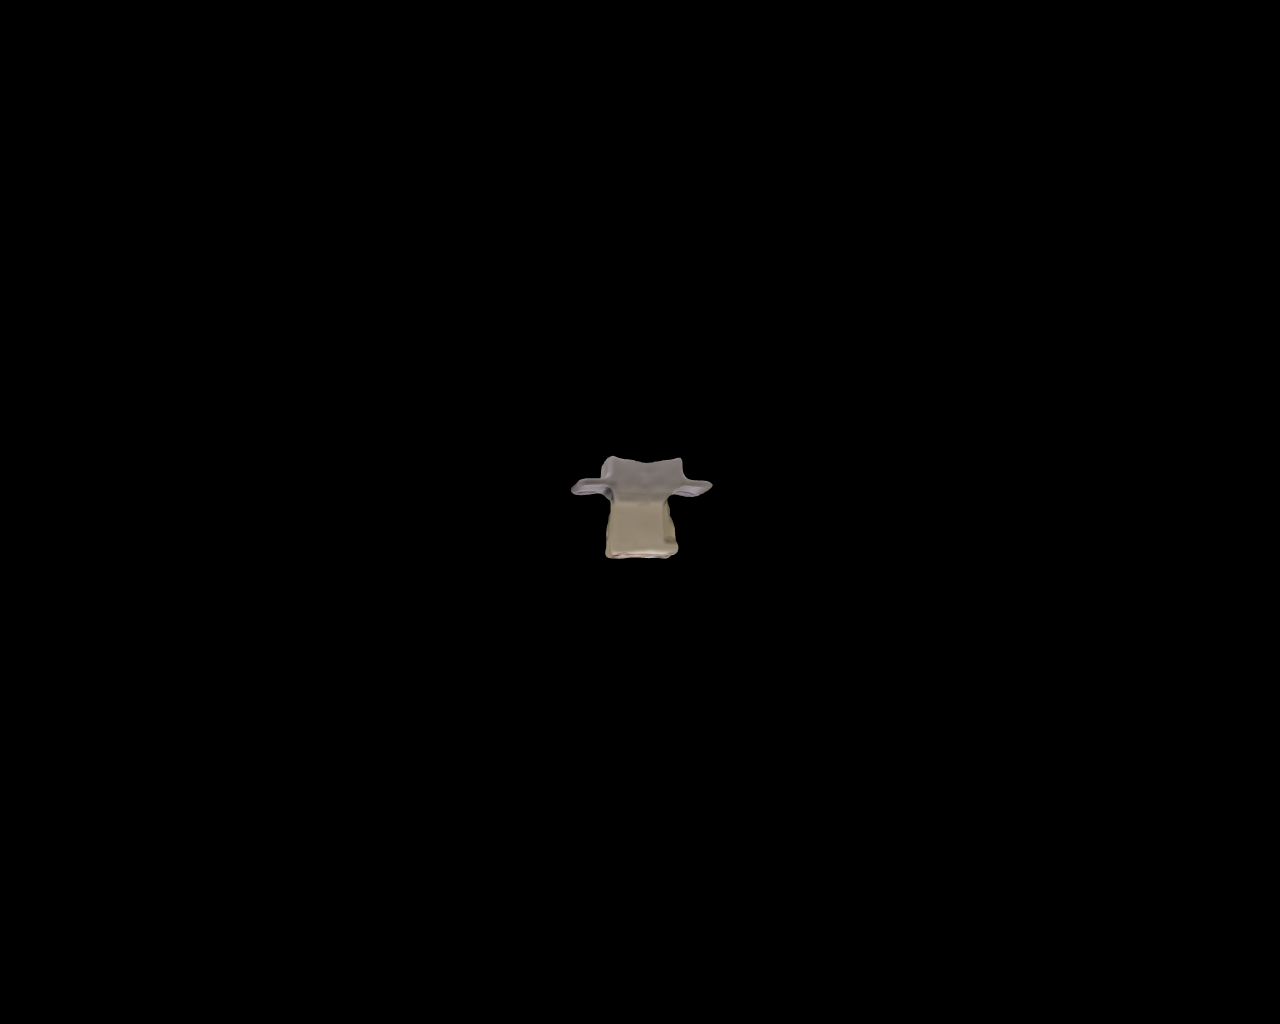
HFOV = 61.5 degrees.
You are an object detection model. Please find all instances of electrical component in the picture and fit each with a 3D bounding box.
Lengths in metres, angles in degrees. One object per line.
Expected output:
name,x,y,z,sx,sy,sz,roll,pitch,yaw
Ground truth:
electrical component,0.001,-0.003,0.650,0.081,0.063,0.042,1,-7,-9
